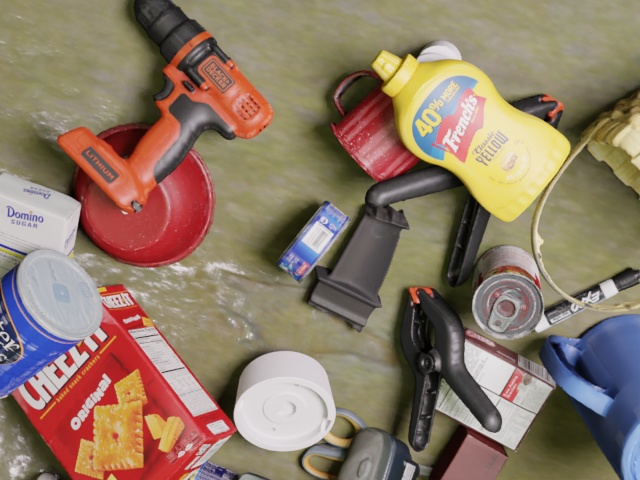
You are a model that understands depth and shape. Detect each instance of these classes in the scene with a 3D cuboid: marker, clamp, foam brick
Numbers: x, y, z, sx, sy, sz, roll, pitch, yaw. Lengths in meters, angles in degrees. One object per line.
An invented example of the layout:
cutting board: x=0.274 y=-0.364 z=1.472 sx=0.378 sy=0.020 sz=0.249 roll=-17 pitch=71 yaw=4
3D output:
marker: x=0.274 y=0.061 z=1.098 sx=0.121 sy=0.020 sz=0.020 roll=-29 pitch=100 yaw=16
clamp: x=0.161 y=-0.056 z=1.053 sx=0.210 sy=0.036 sz=0.164 roll=-40 pitch=128 yaw=0
clamp: x=0.129 y=0.129 z=1.092 sx=0.120 sy=0.039 sz=0.171 roll=-13 pitch=82 yaw=41
foam brick: x=0.158 y=0.245 z=1.145 sx=0.053 sy=0.051 sz=0.078 roll=30 pitch=95 yaw=-2

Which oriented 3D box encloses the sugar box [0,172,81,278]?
sugar box: x=-0.316 y=0.021 z=1.147 sx=0.093 sy=0.048 sz=0.176 roll=21 pitch=123 yaw=2

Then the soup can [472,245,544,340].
soup can: x=0.187 y=0.050 z=1.065 sx=0.068 sy=0.102 sz=0.068 roll=2 pitch=106 yaw=8

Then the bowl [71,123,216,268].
bowl: x=-0.195 y=-0.040 z=1.127 sx=0.162 sy=0.055 sz=0.162 roll=3 pitch=106 yaw=9

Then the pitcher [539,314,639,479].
pitcher: x=0.305 y=0.161 z=1.004 sx=0.149 sy=0.242 sz=0.145 roll=-19 pitch=99 yaw=8

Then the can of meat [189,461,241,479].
can of meat: x=-0.116 y=0.310 z=1.215 sx=0.084 sy=0.057 sz=0.102 roll=23 pitch=108 yaw=4

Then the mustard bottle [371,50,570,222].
mustard bottle: x=0.126 y=-0.108 z=0.971 sx=0.191 sy=0.058 sz=0.096 roll=36 pitch=103 yaw=-9

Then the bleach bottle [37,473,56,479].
bleach bottle: x=-0.228 y=0.365 z=1.247 sx=0.251 sy=0.068 sz=0.103 roll=21 pitch=108 yaw=0

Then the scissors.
scissors: x=0.078 y=0.231 z=1.181 sx=0.202 sy=0.016 sz=0.096 roll=-2 pitch=106 yaw=10

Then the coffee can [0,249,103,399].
coffee can: x=-0.308 y=0.088 z=1.097 sx=0.140 sy=0.102 sz=0.103 roll=-35 pitch=98 yaw=27

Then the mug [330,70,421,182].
mug: x=0.063 y=-0.117 z=1.050 sx=0.081 sy=0.093 sz=0.117 roll=-43 pitch=74 yaw=13

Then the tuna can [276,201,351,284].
tuna can: x=-0.007 y=0.001 z=1.092 sx=0.034 sy=0.086 sz=0.086 roll=39 pitch=108 yaw=-2

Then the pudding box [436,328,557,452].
pudding box: x=0.180 y=0.159 z=1.132 sx=0.113 sy=0.039 sz=0.090 roll=28 pitch=110 yaw=4

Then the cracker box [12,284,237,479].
cracker box: x=-0.219 y=0.181 z=1.151 sx=0.164 sy=0.072 sz=0.214 roll=-46 pitch=73 yaw=17

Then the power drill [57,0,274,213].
power drill: x=-0.168 y=-0.133 z=1.064 sx=0.187 sy=0.057 sz=0.184 roll=-43 pitch=87 yaw=-5
